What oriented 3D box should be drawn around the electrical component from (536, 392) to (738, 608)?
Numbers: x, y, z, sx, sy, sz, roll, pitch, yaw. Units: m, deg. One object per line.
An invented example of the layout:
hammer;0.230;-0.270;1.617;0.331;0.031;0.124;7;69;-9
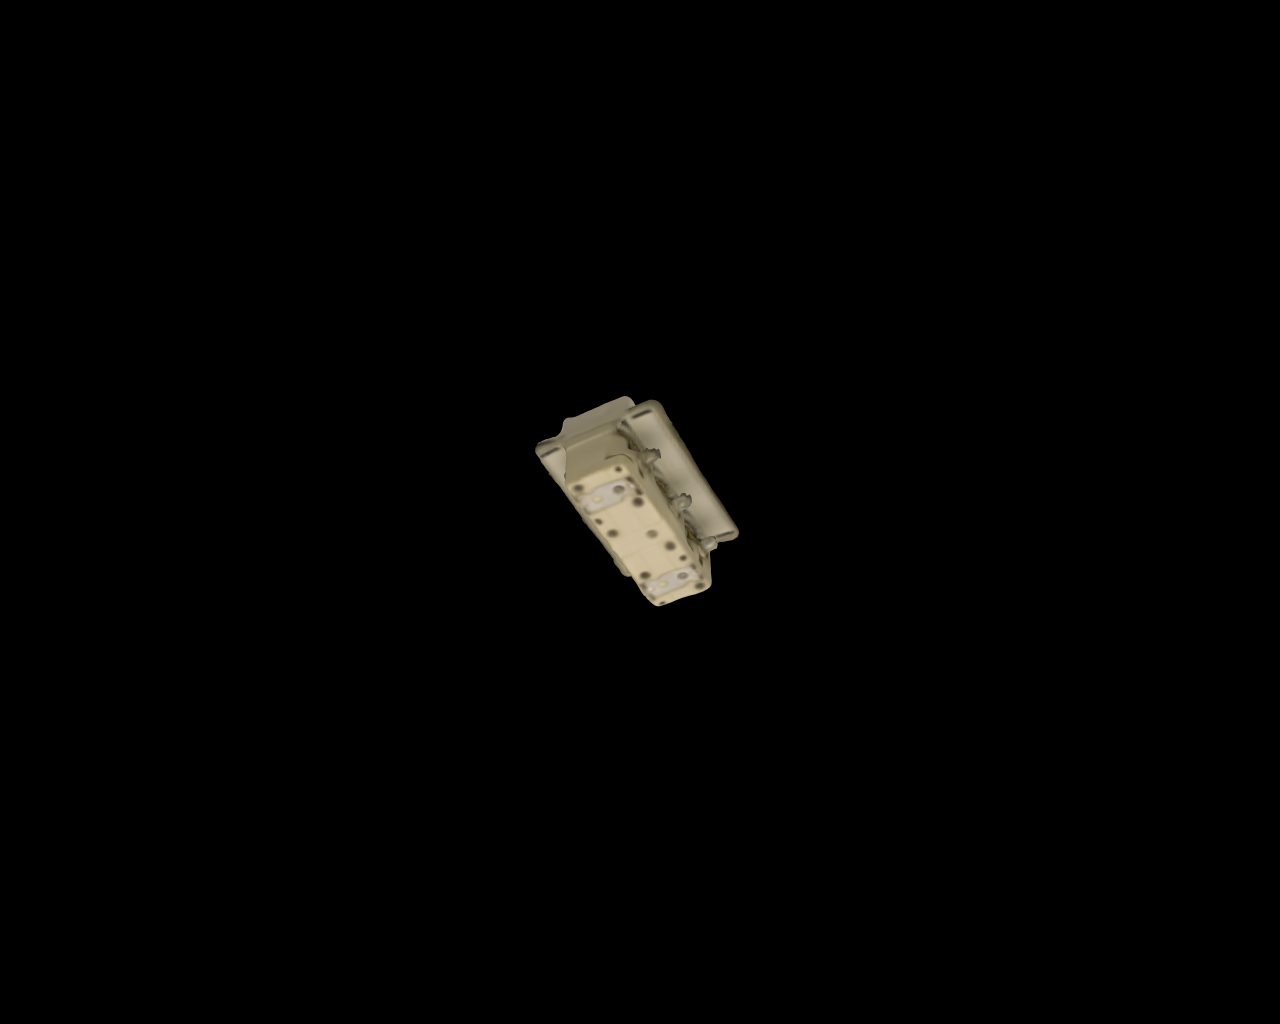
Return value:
electrical component;0.001;-0.003;0.650;0.078;0.063;0.121;-20;-50;17
